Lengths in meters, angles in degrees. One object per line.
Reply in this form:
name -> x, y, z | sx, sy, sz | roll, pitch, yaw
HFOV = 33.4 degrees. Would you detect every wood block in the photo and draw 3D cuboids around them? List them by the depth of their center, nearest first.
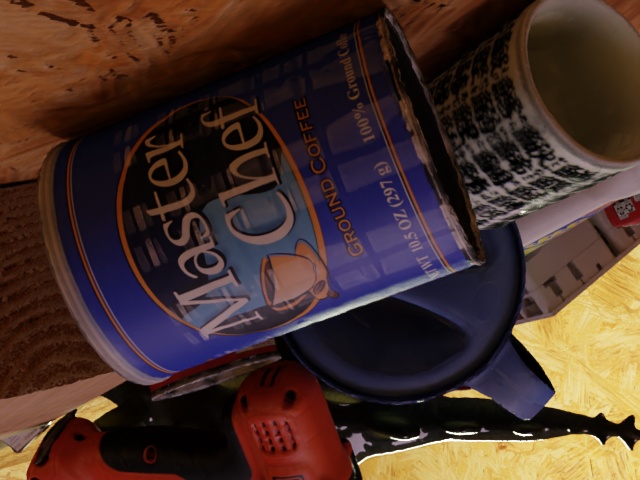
wood block -> -0.159, 0.047, 0.539 | 0.090, 0.091, 0.206 | -13, 169, -34

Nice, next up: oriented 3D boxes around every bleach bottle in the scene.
bleach bottle -> 0.192, -0.039, 0.829 | 0.102, 0.068, 0.251 | -19, 171, -38

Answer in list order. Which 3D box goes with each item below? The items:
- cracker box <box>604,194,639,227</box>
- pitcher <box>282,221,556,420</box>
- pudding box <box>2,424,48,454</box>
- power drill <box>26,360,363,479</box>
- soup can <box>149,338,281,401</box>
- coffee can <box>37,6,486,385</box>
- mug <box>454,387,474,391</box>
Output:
cracker box -> 0.356, -0.077, 0.906 | 0.213, 0.072, 0.164 | -11, 169, -44
pitcher -> 0.063, 0.023, 0.650 | 0.145, 0.149, 0.242 | -3, 180, 10
pudding box -> -0.229, 0.126, 0.893 | 0.090, 0.039, 0.114 | -54, -174, -32
power drill -> -0.061, 0.159, 0.620 | 0.188, 0.184, 0.057 | -9, -156, 19
soup can -> -0.067, 0.022, 0.540 | 0.068, 0.102, 0.068 | -18, 171, -3
coffee can -> -0.020, -0.015, 0.410 | 0.140, 0.103, 0.102 | -21, 171, 13
mug -> 0.117, 0.074, 0.956 | 0.117, 0.081, 0.093 | 6, -149, 45
